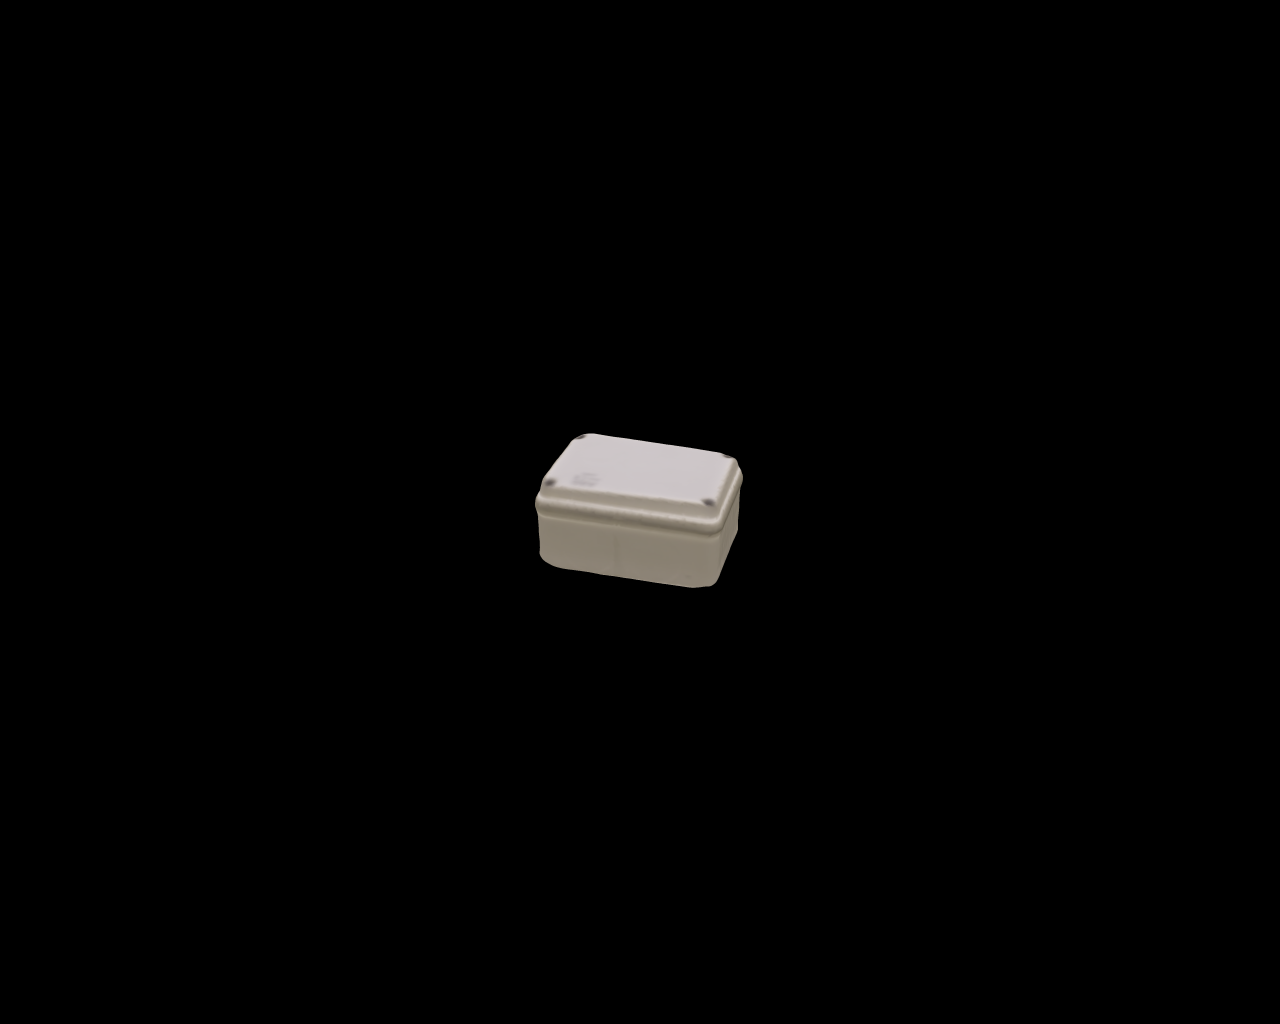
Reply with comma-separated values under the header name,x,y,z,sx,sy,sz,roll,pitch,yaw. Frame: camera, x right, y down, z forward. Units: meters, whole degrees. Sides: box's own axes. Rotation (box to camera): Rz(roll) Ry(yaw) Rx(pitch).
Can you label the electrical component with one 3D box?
name,x,y,z,sx,sy,sz,roll,pitch,yaw
electrical component,0.001,-0.003,0.650,0.113,0.057,0.078,8,32,14
